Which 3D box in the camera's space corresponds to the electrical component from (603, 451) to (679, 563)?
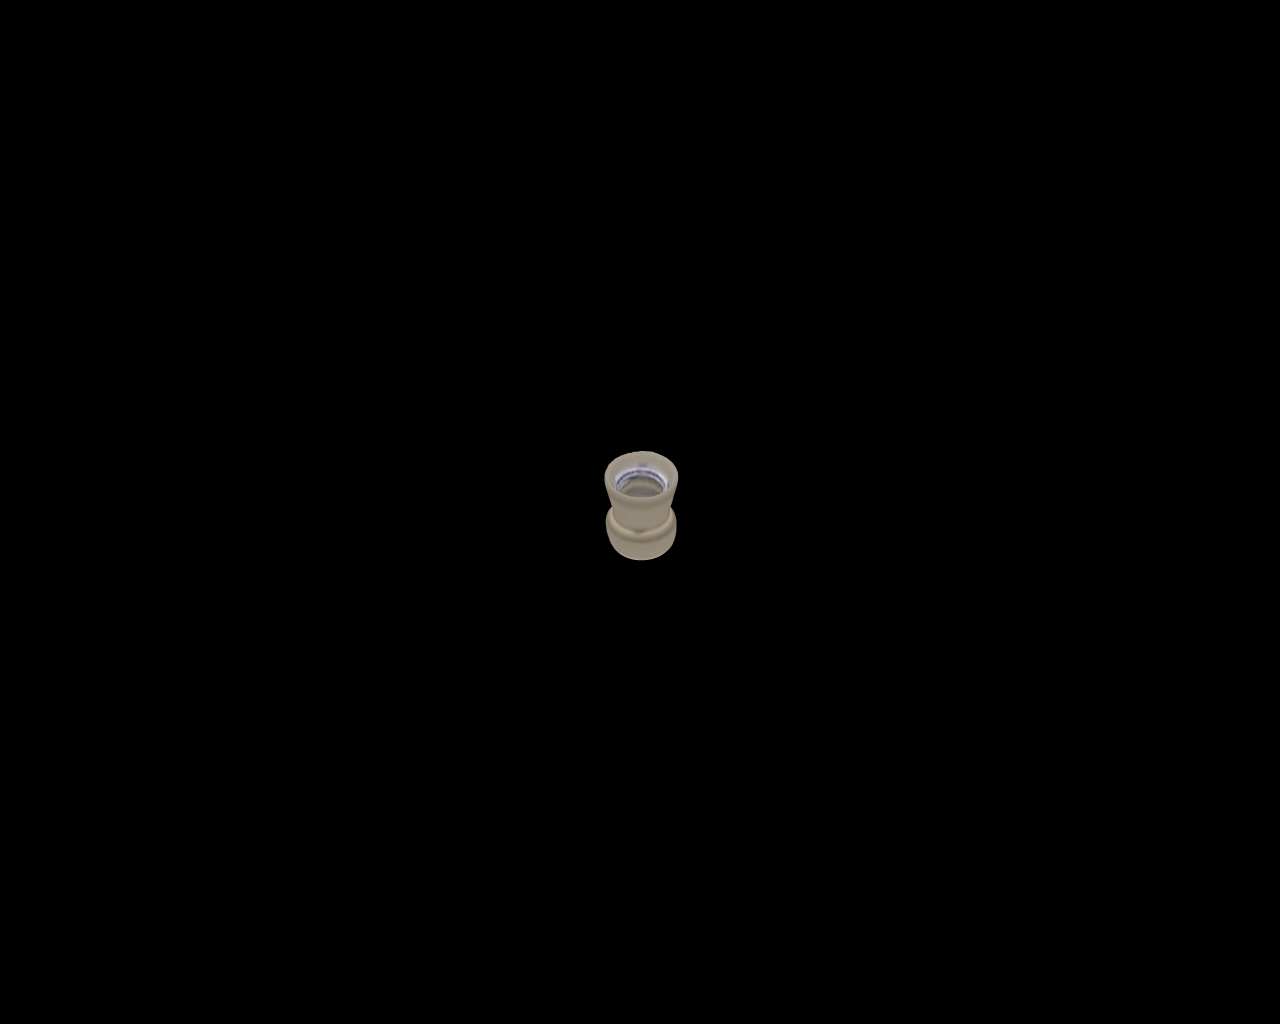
[{"bbox_3d":[0.001,-0.003,0.650,0.045,0.055,0.045,0,43,0],"label":"electrical component"}]
